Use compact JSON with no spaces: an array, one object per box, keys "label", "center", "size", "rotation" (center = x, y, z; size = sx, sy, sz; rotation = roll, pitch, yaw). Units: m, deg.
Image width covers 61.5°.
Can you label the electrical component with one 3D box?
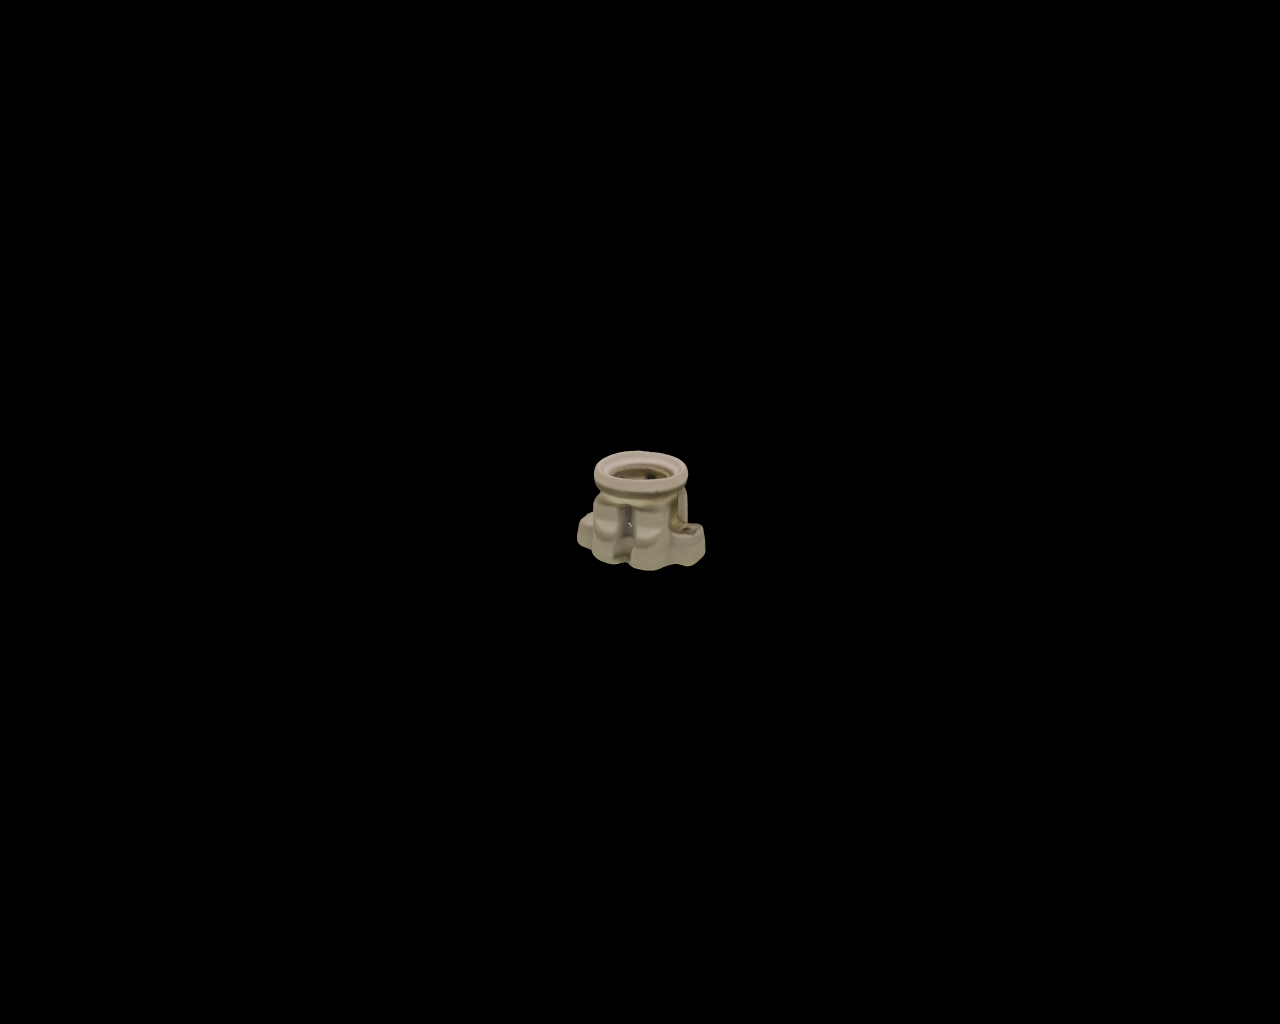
[{"label":"electrical component","center":[0.001,-0.003,0.650],"size":[0.078,0.056,0.058],"rotation":[10,24,22]}]
